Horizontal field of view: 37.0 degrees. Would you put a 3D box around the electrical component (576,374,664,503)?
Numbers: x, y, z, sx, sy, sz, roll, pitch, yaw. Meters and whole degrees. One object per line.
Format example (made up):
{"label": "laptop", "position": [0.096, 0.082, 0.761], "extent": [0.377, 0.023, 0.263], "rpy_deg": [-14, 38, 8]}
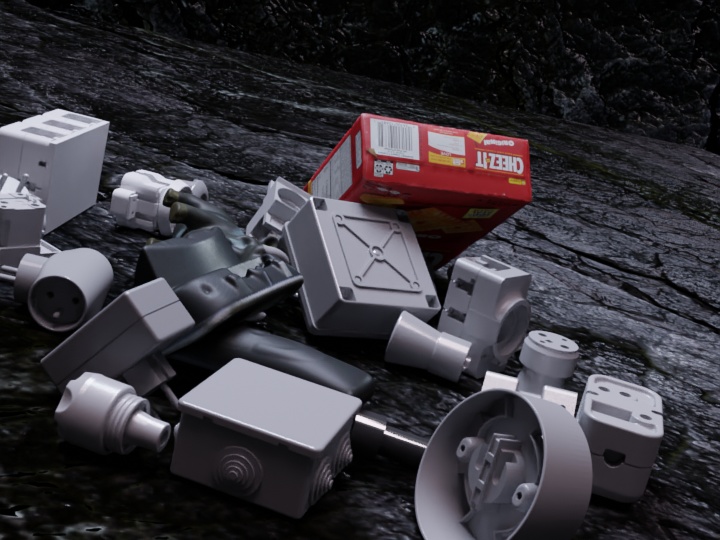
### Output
{"label": "electrical component", "position": [0.176, 0.119, 0.748], "extent": [0.054, 0.059, 0.095], "rpy_deg": [17, 16, 10]}

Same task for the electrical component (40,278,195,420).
{"label": "electrical component", "position": [-0.141, 0.061, 0.675], "extent": [0.075, 0.083, 0.047], "rpy_deg": [54, 22, 2]}

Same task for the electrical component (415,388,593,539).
{"label": "electrical component", "position": [0.082, 0.118, 0.617], "extent": [0.064, 0.099, 0.099], "rpy_deg": [12, 15, -31]}

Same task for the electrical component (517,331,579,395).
{"label": "electrical component", "position": [0.147, 0.082, 0.858], "extent": [0.045, 0.055, 0.045], "rpy_deg": [13, 16, -4]}

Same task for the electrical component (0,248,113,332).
{"label": "electrical component", "position": [-0.233, 0.010, 0.805], "extent": [0.079, 0.044, 0.077], "rpy_deg": [13, 16, -2]}

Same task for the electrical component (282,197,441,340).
{"label": "electrical component", "position": [0.000, 0.000, 0.915], "extent": [0.109, 0.056, 0.108], "rpy_deg": [6, 53, -36]}

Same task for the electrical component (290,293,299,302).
{"label": "electrical component", "position": [-0.042, -0.002, 0.973], "extent": [0.048, 0.062, 0.048], "rpy_deg": [13, 16, -4]}

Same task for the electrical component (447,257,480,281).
{"label": "electrical component", "position": [0.123, 0.008, 1.108], "extent": [0.062, 0.043, 0.043], "rpy_deg": [0, 21, -43]}

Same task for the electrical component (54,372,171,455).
{"label": "electrical component", "position": [-0.141, 0.087, 0.624], "extent": [0.062, 0.043, 0.043], "rpy_deg": [18, 17, 13]}

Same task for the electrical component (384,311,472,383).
{"label": "electrical component", "position": [0.058, 0.065, 0.870], "extent": [0.065, 0.044, 0.044], "rpy_deg": [21, 17, 8]}

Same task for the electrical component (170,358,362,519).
{"label": "electrical component", "position": [-0.056, 0.099, 0.643], "extent": [0.100, 0.048, 0.100], "rpy_deg": [17, 16, 12]}

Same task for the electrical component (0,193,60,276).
{"label": "electrical component", "position": [-0.283, -0.029, 0.863], "extent": [0.042, 0.063, 0.081], "rpy_deg": [27, 20, 34]}

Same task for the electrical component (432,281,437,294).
{"label": "electrical component", "position": [0.037, 0.020, 0.995], "extent": [0.066, 0.048, 0.055], "rpy_deg": [-1, 14, -42]}

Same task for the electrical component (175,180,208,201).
{"label": "electrical component", "position": [-0.193, -0.074, 1.126], "extent": [0.062, 0.048, 0.048], "rpy_deg": [11, 15, 14]}

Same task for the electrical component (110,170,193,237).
{"label": "electrical component", "position": [-0.202, -0.065, 1.065], "extent": [0.057, 0.058, 0.078], "rpy_deg": [15, 15, 13]}

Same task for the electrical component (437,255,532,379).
{"label": "electrical component", "position": [0.105, 0.040, 0.902], "extent": [0.056, 0.089, 0.050], "rpy_deg": [25, 20, 34]}

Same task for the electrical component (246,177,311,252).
{"label": "electrical component", "position": [-0.077, -0.045, 1.012], "extent": [0.042, 0.063, 0.081], "rpy_deg": [31, 27, -18]}

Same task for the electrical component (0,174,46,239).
{"label": "electrical component", "position": [-0.303, -0.053, 0.905], "extent": [0.077, 0.079, 0.044], "rpy_deg": [-4, 52, -47]}

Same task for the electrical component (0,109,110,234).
{"label": "electrical component", "position": [-0.301, -0.097, 1.032], "extent": [0.062, 0.089, 0.150], "rpy_deg": [14, 16, 2]}

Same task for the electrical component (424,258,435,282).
{"label": "electrical component", "position": [0.055, 0.006, 1.069], "extent": [0.040, 0.040, 0.078], "rpy_deg": [20, -2, 21]}
